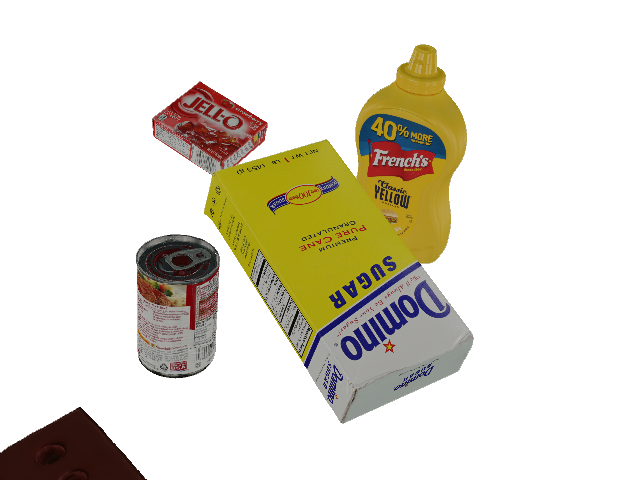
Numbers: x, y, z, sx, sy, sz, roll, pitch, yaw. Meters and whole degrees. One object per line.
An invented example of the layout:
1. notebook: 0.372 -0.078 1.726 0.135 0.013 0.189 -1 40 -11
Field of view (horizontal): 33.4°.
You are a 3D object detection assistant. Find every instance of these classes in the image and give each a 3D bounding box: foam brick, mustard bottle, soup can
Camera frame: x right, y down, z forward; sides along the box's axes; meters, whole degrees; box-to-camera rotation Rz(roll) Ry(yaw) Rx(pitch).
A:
1. foam brick: -0.110 0.128 0.497 0.052 0.051 0.078 -29 42 -28
2. mustard bottle: 0.076 -0.077 0.925 0.096 0.192 0.058 20 34 19
3. soup can: -0.119 0.056 0.891 0.068 0.102 0.068 4 34 -3

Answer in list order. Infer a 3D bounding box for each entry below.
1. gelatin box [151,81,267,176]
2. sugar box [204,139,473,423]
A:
1. gelatin box: -0.109 -0.110 1.050 0.089 0.030 0.073 34 54 16
2. sugar box: 0.009 0.019 0.671 0.093 0.176 0.048 -20 -33 -29
